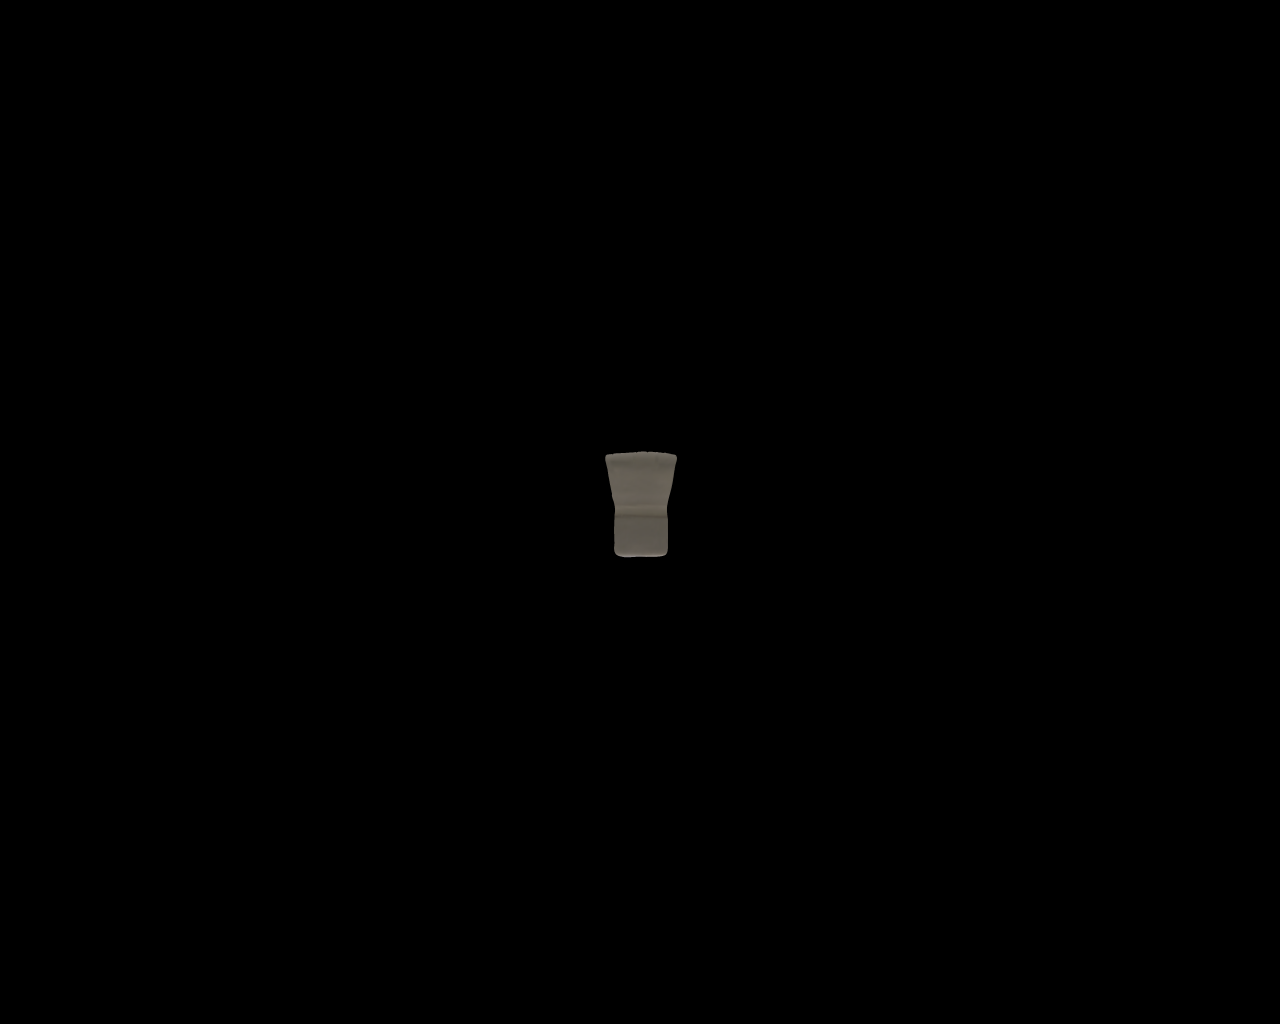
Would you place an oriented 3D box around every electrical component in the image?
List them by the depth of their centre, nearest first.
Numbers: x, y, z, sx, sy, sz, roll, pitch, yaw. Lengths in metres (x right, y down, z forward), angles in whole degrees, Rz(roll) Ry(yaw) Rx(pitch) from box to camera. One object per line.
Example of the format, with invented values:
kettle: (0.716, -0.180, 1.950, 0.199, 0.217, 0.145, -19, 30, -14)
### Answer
electrical component: (0.001, -0.003, 0.650, 0.044, 0.065, 0.044, 0, 0, 0)
